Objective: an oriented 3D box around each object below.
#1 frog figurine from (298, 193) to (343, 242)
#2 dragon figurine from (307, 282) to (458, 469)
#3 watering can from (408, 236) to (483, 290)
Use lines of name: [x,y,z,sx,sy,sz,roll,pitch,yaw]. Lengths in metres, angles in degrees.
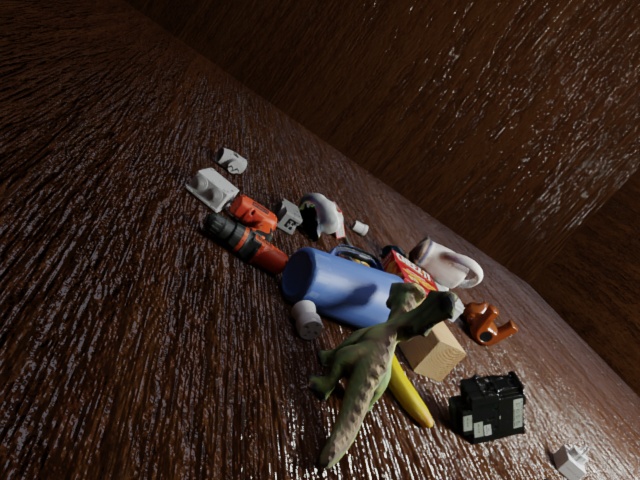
frog figurine: [0.004,-0.070,1.395,0.138,0.121,0.161,23,21,24]
dragon figurine: [0.110,0.159,0.787,0.122,0.241,0.414,42,14,-4]
watering can: [0.382,0.095,1.649,0.224,0.105,0.343,30,-18,2]
